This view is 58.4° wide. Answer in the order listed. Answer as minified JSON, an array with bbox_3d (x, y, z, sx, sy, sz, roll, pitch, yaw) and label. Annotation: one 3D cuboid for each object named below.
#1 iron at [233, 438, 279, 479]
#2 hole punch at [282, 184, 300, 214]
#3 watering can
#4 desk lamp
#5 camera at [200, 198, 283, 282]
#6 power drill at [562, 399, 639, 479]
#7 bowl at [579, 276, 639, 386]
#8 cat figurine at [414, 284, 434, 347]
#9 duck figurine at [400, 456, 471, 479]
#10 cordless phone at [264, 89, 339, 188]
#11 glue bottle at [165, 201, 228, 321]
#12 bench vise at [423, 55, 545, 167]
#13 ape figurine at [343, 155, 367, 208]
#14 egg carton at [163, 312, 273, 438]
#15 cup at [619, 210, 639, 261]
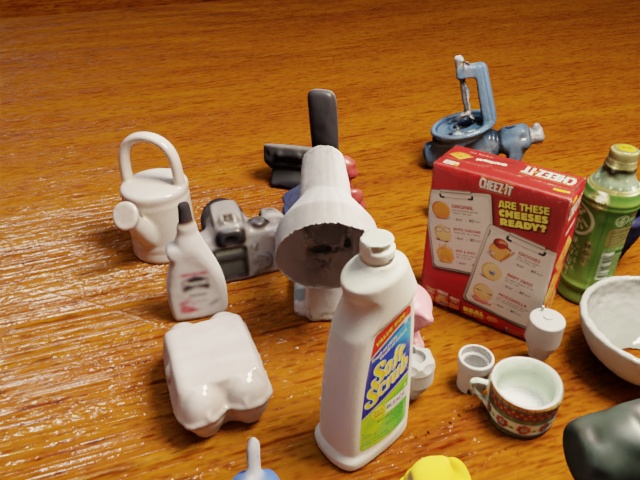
[{"bbox_3d":[-0.043,0.276,0.395,0.118,0.141,0.258,-3,35,-3],"label":"iron"},{"bbox_3d":[-0.010,-0.054,0.919,0.101,0.091,0.108,-11,36,-14],"label":"hole punch"},{"bbox_3d":[-0.244,-0.065,0.850,0.101,0.194,0.172,-6,35,-7],"label":"watering can"},{"bbox_3d":[0.007,0.003,0.729,0.118,0.214,0.203,-2,35,-1],"label":"desk lamp"},{"bbox_3d":[-0.124,-0.018,0.862,0.143,0.101,0.136,-11,36,-14],"label":"camera"},{"bbox_3d":[0.302,0.188,0.456,0.229,0.209,0.075,-4,35,-4],"label":"power drill"},{"bbox_3d":[0.385,0.120,0.673,0.167,0.075,0.167,-1,34,1],"label":"bowl"},{"bbox_3d":[0.099,0.077,0.703,0.067,0.118,0.127,-3,35,-2],"label":"cat figurine"},{"bbox_3d":[0.101,0.227,0.513,0.077,0.086,0.105,26,43,33],"label":"duck figurine"},{"bbox_3d":[-0.030,-0.188,1.033,0.147,0.185,0.094,6,35,10],"label":"cordless phone"},{"bbox_3d":[-0.164,0.026,0.734,0.078,0.173,0.037,-12,36,-16],"label":"glue bottle"},{"bbox_3d":[0.302,-0.230,1.055,0.207,0.220,0.121,-3,35,-2],"label":"bench vise"},{"bbox_3d":[0.043,-0.102,0.987,0.076,0.092,0.078,0,35,2],"label":"ape figurine"},{"bbox_3d":[-0.120,0.147,0.649,0.107,0.069,0.150,-14,37,-18],"label":"egg carton"},{"bbox_3d":[0.433,-0.015,0.850,0.118,0.095,0.091,-26,42,-32],"label":"cup"}]
